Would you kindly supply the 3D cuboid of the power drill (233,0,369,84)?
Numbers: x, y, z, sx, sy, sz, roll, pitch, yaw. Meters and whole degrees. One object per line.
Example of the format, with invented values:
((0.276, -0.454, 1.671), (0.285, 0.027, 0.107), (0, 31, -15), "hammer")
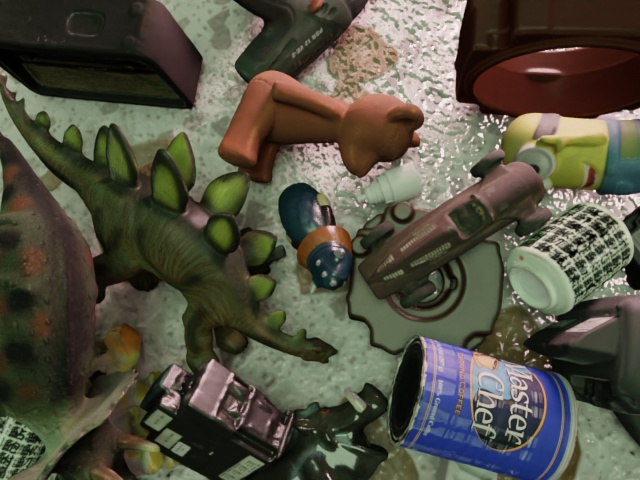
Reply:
((-0.038, -0.291, 0.594), (0.232, 0.207, 0.086), (-48, 58, 8), "power drill")

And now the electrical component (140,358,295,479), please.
((-0.110, 0.181, 0.536), (0.134, 0.058, 0.115), (37, 127, -12), "electrical component")

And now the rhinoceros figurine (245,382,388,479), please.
((0.000, 0.229, 0.555), (0.190, 0.073, 0.112), (-40, 66, 1), "rhinoceros figurine")

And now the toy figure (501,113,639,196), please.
((0.285, -0.090, 0.565), (0.180, 0.089, 0.082), (1, 124, 14), "toy figure")

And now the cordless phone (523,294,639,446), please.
((0.291, 0.144, 0.491), (0.089, 0.146, 0.184), (-33, 82, -6), "cordless phone")

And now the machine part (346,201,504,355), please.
((0.111, 0.045, 0.579), (0.179, 0.056, 0.179), (-1, 81, 7), "machine part")

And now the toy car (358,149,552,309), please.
((0.132, -0.011, 0.532), (0.202, 0.053, 0.089), (-31, 82, -3), "toy car")

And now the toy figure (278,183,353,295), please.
((-0.001, -0.003, 0.573), (0.058, 0.064, 0.155), (-5, 42, -22), "toy figure")

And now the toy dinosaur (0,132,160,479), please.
((-0.257, 0.059, 0.490), (0.192, 0.131, 0.404), (-8, 90, 23), "toy dinosaur")

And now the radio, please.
((-0.271, -0.224, 0.643), (0.230, 0.131, 0.073), (6, 79, 9), "radio")

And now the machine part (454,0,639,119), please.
((0.240, -0.188, 0.529), (0.201, 0.201, 0.087), (5, 82, 8), "machine part")

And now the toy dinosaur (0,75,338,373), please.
((-0.177, -0.015, 0.567), (0.472, 0.105, 0.198), (31, 112, 4), "toy dinosaur")

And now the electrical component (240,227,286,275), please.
((-0.089, 0.017, 0.628), (0.094, 0.021, 0.063), (-25, 77, 3), "electrical component")

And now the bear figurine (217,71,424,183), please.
((0.008, -0.110, 0.594), (0.196, 0.120, 0.132), (20, 86, 6), "bear figurine")

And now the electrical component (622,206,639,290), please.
((0.360, -0.008, 0.559), (0.119, 0.047, 0.075), (-32, 77, 3), "electrical component")

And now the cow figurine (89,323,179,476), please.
((-0.224, 0.183, 0.596), (0.098, 0.068, 0.167), (-22, 76, 9), "cow figurine")
